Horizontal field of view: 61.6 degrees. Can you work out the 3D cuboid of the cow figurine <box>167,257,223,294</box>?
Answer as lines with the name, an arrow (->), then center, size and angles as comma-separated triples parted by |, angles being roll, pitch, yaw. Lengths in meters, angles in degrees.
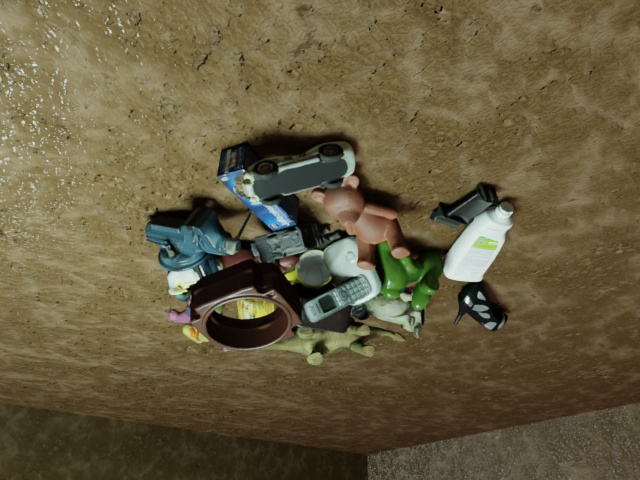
cow figurine -> -0.282, 0.073, 1.276 | 0.167, 0.098, 0.068 | -11, -179, 7

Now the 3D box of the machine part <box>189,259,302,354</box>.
machine part -> -0.152, 0.145, 1.121 | 0.201, 0.087, 0.201 | -21, 133, 12

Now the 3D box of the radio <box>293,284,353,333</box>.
radio -> -0.014, 0.154, 1.302 | 0.131, 0.073, 0.230 | 10, -176, -12

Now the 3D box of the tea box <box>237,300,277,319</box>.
tea box -> -0.149, 0.153, 1.324 | 0.098, 0.068, 0.169 | 14, 141, 5

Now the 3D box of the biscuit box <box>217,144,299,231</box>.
biscuit box -> -0.110, -0.093, 1.009 | 0.059, 0.063, 0.202 | -13, 146, 23

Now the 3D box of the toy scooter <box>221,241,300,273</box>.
toy scooter -> -0.138, 0.070, 1.213 | 0.184, 0.135, 0.075 | -2, 151, 7

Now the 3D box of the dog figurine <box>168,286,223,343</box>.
dog figurine -> -0.274, 0.167, 1.395 | 0.219, 0.108, 0.191 | -22, 122, 26

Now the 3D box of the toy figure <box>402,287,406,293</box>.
toy figure -> 0.151, 0.094, 1.324 | 0.064, 0.058, 0.154 | 1, 162, 46

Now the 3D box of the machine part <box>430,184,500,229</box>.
machine part -> 0.292, -0.063, 1.080 | 0.084, 0.039, 0.139 | 24, 143, -26

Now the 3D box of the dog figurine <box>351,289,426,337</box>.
dog figurine -> 0.183, 0.190, 1.470 | 0.191, 0.121, 0.172 | 2, 149, 26

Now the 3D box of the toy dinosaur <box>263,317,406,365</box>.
toy dinosaur -> -0.004, 0.270, 1.462 | 0.472, 0.105, 0.198 | -2, 178, 3

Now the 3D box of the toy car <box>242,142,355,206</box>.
toy car -> -0.036, -0.116, 0.927 | 0.202, 0.056, 0.073 | -16, 136, -9

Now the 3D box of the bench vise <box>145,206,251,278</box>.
bench vise -> -0.252, 0.032, 1.146 | 0.224, 0.129, 0.240 | 1, 133, 13

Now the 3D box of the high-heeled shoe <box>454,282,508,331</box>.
high-heeled shoe -> 0.460, 0.171, 1.473 | 0.248, 0.086, 0.145 | 2, 122, -37

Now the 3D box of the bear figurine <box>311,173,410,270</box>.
bear figurine -> 0.078, -0.038, 1.042 | 0.120, 0.132, 0.195 | -22, 149, 27

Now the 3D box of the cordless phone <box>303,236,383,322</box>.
cordless phone -> 0.030, 0.087, 1.175 | 0.184, 0.146, 0.089 | -26, 177, -16

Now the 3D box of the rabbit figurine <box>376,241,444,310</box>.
rabbit figurine -> 0.213, 0.068, 1.219 | 0.170, 0.159, 0.121 | -6, 142, -20

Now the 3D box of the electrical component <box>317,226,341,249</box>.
electrical component -> -0.002, -0.004, 1.197 | 0.094, 0.021, 0.063 | -26, 141, 36

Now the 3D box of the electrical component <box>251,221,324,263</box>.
electrical component -> -0.074, 0.005, 1.128 | 0.134, 0.058, 0.115 | -14, -179, 20
